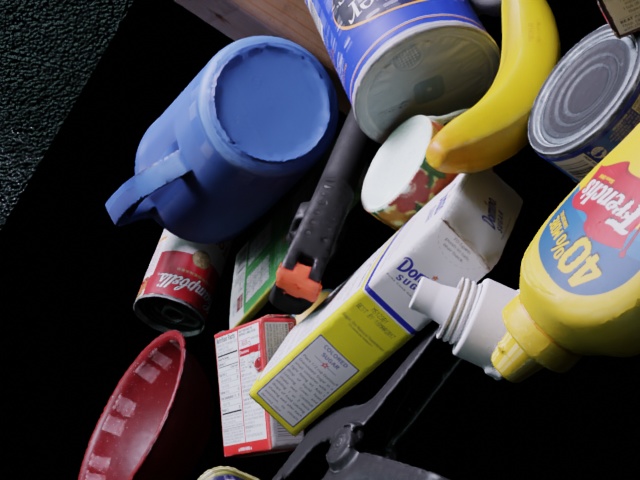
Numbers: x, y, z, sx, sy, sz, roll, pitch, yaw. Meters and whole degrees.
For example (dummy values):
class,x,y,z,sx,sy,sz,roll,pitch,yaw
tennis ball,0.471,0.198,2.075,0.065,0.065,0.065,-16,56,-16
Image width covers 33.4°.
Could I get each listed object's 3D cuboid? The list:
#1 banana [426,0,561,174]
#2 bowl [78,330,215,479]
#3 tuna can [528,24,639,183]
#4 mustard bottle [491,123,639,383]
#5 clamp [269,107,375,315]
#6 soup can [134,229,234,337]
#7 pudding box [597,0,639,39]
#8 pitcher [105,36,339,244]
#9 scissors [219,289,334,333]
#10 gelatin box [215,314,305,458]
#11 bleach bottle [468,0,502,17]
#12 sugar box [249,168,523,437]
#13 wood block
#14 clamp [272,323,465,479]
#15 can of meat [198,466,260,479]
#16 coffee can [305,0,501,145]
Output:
class,x,y,z,sx,sy,sz,roll,pitch,yaw
banana,0.110,-0.096,0.636,0.037,0.069,0.197,-55,11,49
bowl,-0.132,0.156,0.862,0.162,0.055,0.162,-47,24,29
tuna can,0.151,-0.073,0.567,0.086,0.033,0.086,-47,24,29
mustard bottle,0.144,-0.006,0.464,0.192,0.058,0.096,-50,24,23
clamp,-0.005,0.001,0.726,0.210,0.036,0.165,-70,3,-63
soup can,-0.125,0.030,0.996,0.069,0.068,0.102,-33,32,49
pudding box,0.192,-0.160,0.542,0.114,0.039,0.090,-23,38,27
pitcher,-0.079,-0.074,0.876,0.243,0.145,0.149,152,136,-70
scissors,-0.030,0.065,0.807,0.096,0.016,0.202,-57,23,1
gelatin box,-0.041,0.100,0.723,0.073,0.030,0.089,-26,66,57
bleach bottle,0.172,-0.221,0.683,0.251,0.068,0.102,-33,30,54
sugar box,0.039,0.035,0.628,0.176,0.048,0.093,-42,5,33
wood block,-0.014,-0.186,0.847,0.090,0.206,0.091,-62,22,-8
clamp,0.027,0.123,0.579,0.172,0.039,0.120,-46,16,32
can of meat,-0.058,0.201,0.640,0.102,0.057,0.084,-59,23,2
coffee can,0.053,-0.147,0.734,0.103,0.102,0.140,-47,44,29
